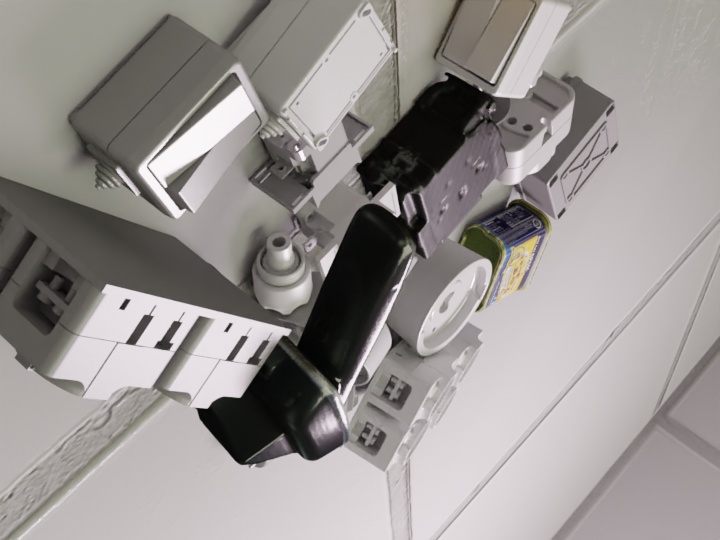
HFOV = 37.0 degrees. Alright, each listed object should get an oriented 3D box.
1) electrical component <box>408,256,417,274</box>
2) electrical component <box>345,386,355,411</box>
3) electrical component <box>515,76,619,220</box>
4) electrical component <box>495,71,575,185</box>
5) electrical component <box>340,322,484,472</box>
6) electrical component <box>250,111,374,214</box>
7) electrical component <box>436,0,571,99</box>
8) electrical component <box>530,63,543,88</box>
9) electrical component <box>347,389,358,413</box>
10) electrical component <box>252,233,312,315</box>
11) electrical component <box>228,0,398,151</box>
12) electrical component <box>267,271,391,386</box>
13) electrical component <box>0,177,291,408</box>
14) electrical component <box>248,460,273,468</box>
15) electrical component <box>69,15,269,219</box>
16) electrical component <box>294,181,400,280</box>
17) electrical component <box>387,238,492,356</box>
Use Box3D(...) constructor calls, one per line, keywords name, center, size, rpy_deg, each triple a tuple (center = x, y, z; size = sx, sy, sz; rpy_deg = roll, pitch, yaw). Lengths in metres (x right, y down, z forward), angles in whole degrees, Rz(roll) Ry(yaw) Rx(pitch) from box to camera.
Box3D(name="electrical component", center=(0.000, 0.000, 0.875), size=(0.065, 0.047, 0.077), rpy_deg=(-57, 157, 6))
Box3D(name="electrical component", center=(-0.043, 0.103, 0.913), size=(0.081, 0.064, 0.042), rpy_deg=(-38, 150, -32))
Box3D(name="electrical component", center=(0.204, -0.120, 1.075), size=(0.108, 0.056, 0.108), rpy_deg=(-51, 157, -4))
Box3D(name="electrical component", center=(0.146, -0.125, 0.966), size=(0.095, 0.054, 0.059), rpy_deg=(-44, 155, -21))
Box3D(name="electrical component", center=(0.059, 0.116, 1.071), size=(0.105, 0.060, 0.186), rpy_deg=(-64, 167, 22))
Box3D(name="electrical component", center=(-0.035, -0.083, 0.710), size=(0.081, 0.042, 0.063), rpy_deg=(-48, 152, -14))
Box3D(name="electrical component", center=(0.109, -0.185, 0.809), size=(0.061, 0.062, 0.096), rpy_deg=(-11, 132, -57))
Box3D(name="electrical component", center=(0.124, -0.179, 0.869), size=(0.043, 0.043, 0.062), rpy_deg=(-41, 134, -26))
Box3D(name="electrical component", center=(-0.037, 0.126, 0.985), size=(0.078, 0.040, 0.040), rpy_deg=(-37, 151, -33))
Box3D(name="electrical component", center=(-0.057, -0.001, 0.777), size=(0.043, 0.043, 0.062), rpy_deg=(-41, 152, -27))
Box3D(name="electrical component", center=(-0.036, -0.121, 0.632), size=(0.096, 0.061, 0.062), rpy_deg=(-53, 156, -2))
Box3D(name="electrical component", center=(-0.028, 0.050, 0.836), size=(0.064, 0.099, 0.099), rpy_deg=(-49, 156, -26))
Box3D(name="electrical component", center=(-0.132, 0.017, 0.586), size=(0.060, 0.105, 0.186), rpy_deg=(-56, 156, 5))
Box3D(name="electrical component", center=(-0.073, 0.139, 0.935), size=(0.078, 0.040, 0.040), rpy_deg=(-33, 149, -38))
Box3D(name="electrical component", center=(-0.102, -0.074, 0.575), size=(0.096, 0.061, 0.061), rpy_deg=(-49, 156, -11))
Box3D(name="electrical component", center=(-0.010, -0.033, 0.793), size=(0.081, 0.064, 0.042), rpy_deg=(-46, 156, -16))
Box3D(name="electrical component", center=(0.066, 0.019, 1.004), size=(0.108, 0.060, 0.108), rpy_deg=(-41, 153, -26))
